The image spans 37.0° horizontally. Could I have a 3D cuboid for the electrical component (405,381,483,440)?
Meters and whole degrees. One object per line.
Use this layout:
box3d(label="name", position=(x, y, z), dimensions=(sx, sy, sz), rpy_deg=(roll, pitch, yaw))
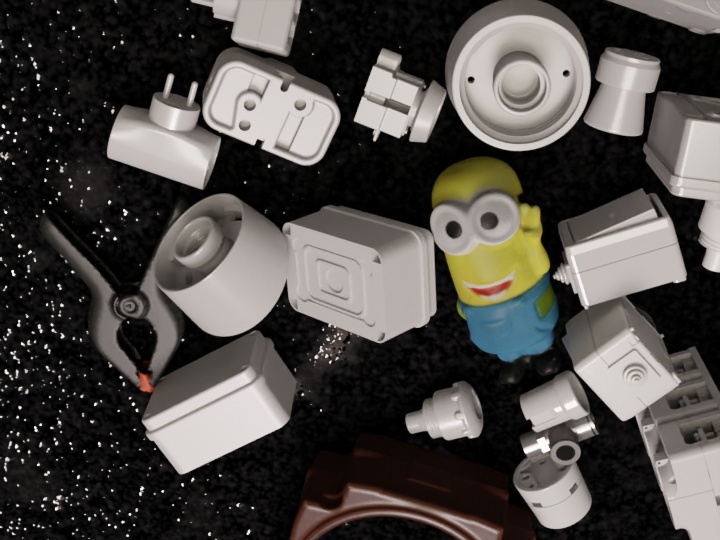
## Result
box3d(label="electrical component", position=(0.070, 0.122, 0.904), dimensions=(0.062, 0.048, 0.048), rpy_deg=(-17, 110, 18))

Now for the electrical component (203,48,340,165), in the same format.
box3d(label="electrical component", position=(-0.067, -0.123, 0.799), dimensions=(0.095, 0.059, 0.053), rpy_deg=(21, 109, -16))

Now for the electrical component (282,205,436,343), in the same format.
box3d(label="electrical component", position=(0.000, 0.000, 0.822), dimensions=(0.113, 0.057, 0.078), rpy_deg=(18, 121, 43))

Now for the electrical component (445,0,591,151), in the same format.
box3d(label="electrical component", position=(0.116, -0.139, 0.784), dimensions=(0.108, 0.060, 0.108), rpy_deg=(1, 112, 4))

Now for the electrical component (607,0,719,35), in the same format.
box3d(label="electrical component", position=(0.219, -0.197, 0.733), dimensions=(0.100, 0.099, 0.048), rpy_deg=(18, 99, -3))

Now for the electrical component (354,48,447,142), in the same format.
box3d(label="electrical component", position=(0.032, -0.125, 0.805), dimensions=(0.055, 0.048, 0.066), rpy_deg=(22, 112, 3))

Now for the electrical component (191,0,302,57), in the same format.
box3d(label="electrical component", position=(-0.083, -0.196, 0.774), dimensions=(0.077, 0.047, 0.065), rpy_deg=(13, 96, -1))

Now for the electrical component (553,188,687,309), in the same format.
box3d(label="electrical component", position=(0.193, -0.017, 0.828), dimensions=(0.096, 0.061, 0.061), rpy_deg=(-17, 110, 11))

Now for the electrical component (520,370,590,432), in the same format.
box3d(label="electrical component", position=(0.162, 0.110, 0.895), dimensions=(0.046, 0.040, 0.040), rpy_deg=(-28, 108, 21))

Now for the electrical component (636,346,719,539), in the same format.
box3d(label="electrical component", position=(0.258, 0.138, 0.838), dimensions=(0.062, 0.150, 0.089), rpy_deg=(-17, 110, 10))

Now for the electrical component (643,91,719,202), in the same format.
box3d(label="electrical component", position=(0.269, -0.087, 0.769), dimensions=(0.109, 0.108, 0.056), rpy_deg=(8, 110, 1))

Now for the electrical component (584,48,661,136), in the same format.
box3d(label="electrical component", position=(0.193, -0.131, 0.790), dimensions=(0.045, 0.045, 0.055), rpy_deg=(11, 112, 0))

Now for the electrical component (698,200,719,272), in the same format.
box3d(label="electrical component", position=(0.281, -0.030, 0.826), dimensions=(0.043, 0.043, 0.062), rpy_deg=(11, 114, 0))

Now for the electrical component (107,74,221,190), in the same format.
box3d(label="electrical component", position=(-0.145, -0.110, 0.824), dimensions=(0.077, 0.044, 0.079), rpy_deg=(19, 112, -3))

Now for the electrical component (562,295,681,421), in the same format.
box3d(label="electrical component", position=(0.196, 0.068, 0.818), dimensions=(0.061, 0.096, 0.061), rpy_deg=(-40, 104, 19))

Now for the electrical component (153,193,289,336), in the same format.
box3d(label="electrical component", position=(-0.108, -0.007, 0.825), dimensions=(0.099, 0.099, 0.064), rpy_deg=(-33, 131, 16))

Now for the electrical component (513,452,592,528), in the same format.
box3d(label="electrical component", position=(0.166, 0.186, 0.918), dimensions=(0.055, 0.055, 0.047), rpy_deg=(-25, 112, 14))

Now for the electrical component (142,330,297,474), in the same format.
box3d(label="electrical component", position=(-0.116, 0.108, 0.893), dimensions=(0.113, 0.078, 0.057), rpy_deg=(-27, 111, 14))
